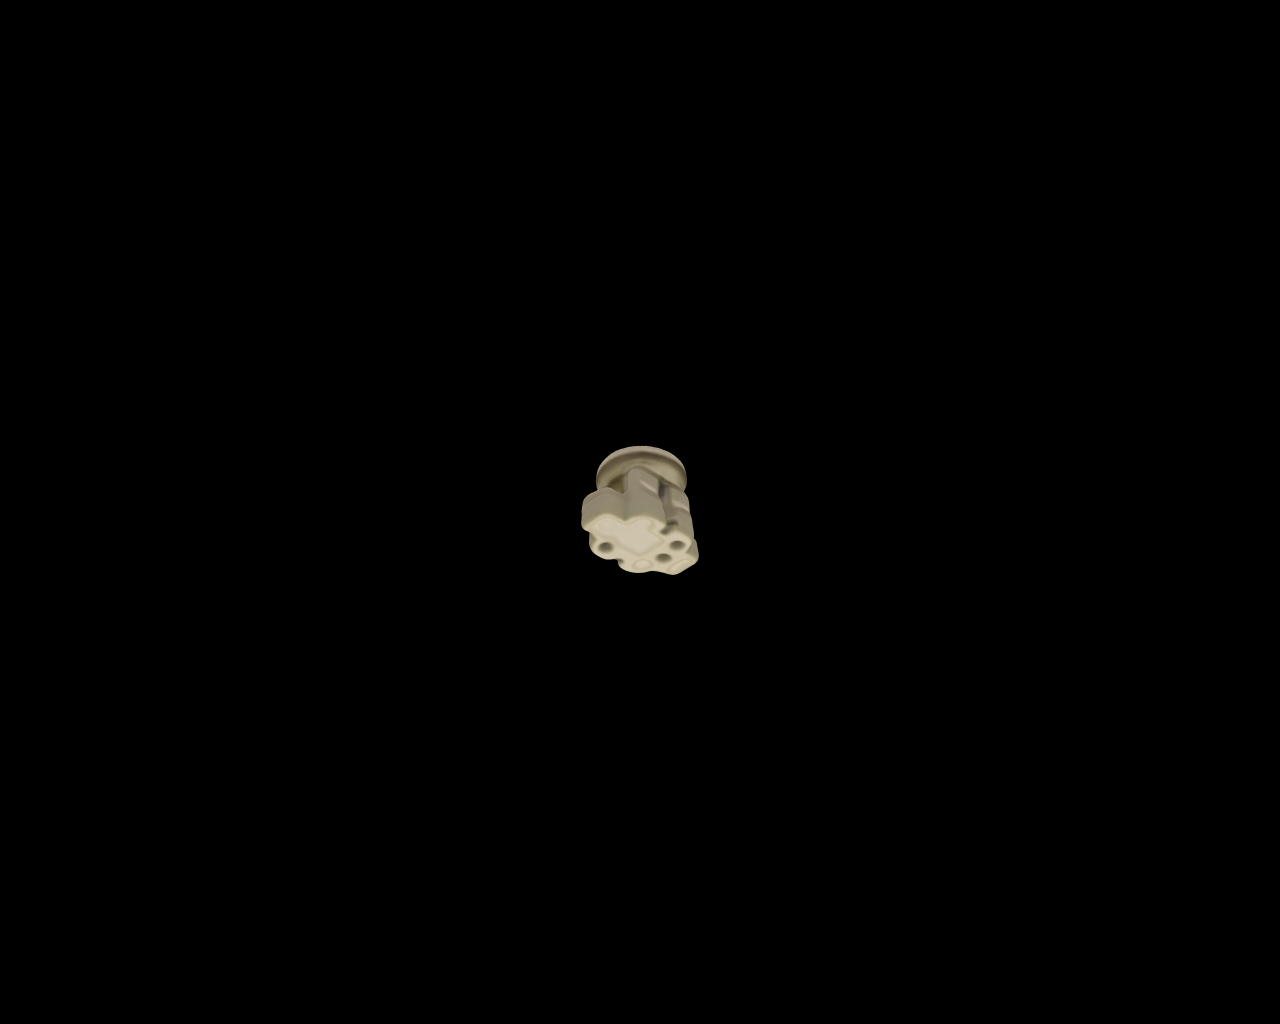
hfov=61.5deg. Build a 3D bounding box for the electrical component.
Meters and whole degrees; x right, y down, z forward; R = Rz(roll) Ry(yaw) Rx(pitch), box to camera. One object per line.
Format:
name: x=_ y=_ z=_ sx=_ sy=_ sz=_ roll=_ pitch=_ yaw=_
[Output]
electrical component: x=0.001 y=-0.003 z=0.650 sx=0.078 sy=0.057 sz=0.058 roll=29 pitch=-46 yaw=-33
